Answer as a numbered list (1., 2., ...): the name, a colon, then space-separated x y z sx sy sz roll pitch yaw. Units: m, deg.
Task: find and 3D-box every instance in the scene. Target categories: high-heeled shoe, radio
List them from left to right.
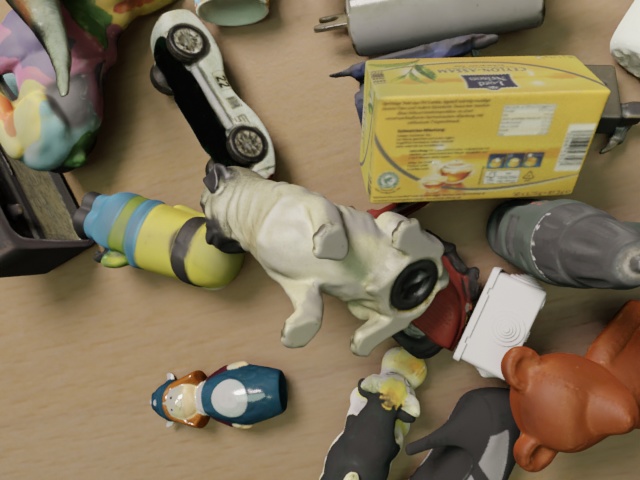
1. radio: -0.341 -0.075 0.549 0.073 0.131 0.229 -30 88 10
2. high-heeled shoe: 0.145 0.262 0.535 0.145 0.086 0.248 -10 111 -21

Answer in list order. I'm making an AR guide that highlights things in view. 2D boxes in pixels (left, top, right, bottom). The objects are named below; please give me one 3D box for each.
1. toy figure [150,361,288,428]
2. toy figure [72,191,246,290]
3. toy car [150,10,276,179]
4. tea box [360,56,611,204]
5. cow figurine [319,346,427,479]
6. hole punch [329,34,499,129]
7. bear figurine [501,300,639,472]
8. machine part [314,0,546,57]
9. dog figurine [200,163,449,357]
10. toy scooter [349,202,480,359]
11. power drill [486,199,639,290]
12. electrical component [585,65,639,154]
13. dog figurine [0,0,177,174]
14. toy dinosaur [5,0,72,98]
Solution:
1. toy figure: -0.112 0.163 0.563 0.155 0.057 0.064 -8 52 10
2. toy figure: -0.163 0.000 0.546 0.180 0.089 0.082 19 100 5
3. toy car: -0.108 -0.132 0.540 0.201 0.056 0.073 59 143 2
4. tea box: 0.120 -0.087 0.426 0.170 0.068 0.098 -1 131 -3
5. cow figurine: 0.049 0.184 0.517 0.068 0.098 0.167 23 96 13
6. hole punch: 0.087 -0.129 0.495 0.142 0.116 0.092 -8 99 9
7. bear figurine: 0.252 0.119 0.437 0.196 0.132 0.120 -10 94 -31
8. machine part: 0.112 -0.219 0.490 0.243 0.079 0.079 -4 92 19
9. dog figurine: -0.001 -0.005 0.470 0.191 0.172 0.121 45 111 49
10. toy scooter: 0.088 0.014 0.518 0.135 0.075 0.184 -45 81 8
11. power drill: 0.251 0.008 0.427 0.207 0.232 0.086 -2 97 -8
12. electrical component: 0.243 -0.121 0.505 0.102 0.045 0.078 -2 64 6
13. dog figurine: -0.233 -0.192 0.541 0.219 0.108 0.191 -31 81 6
14. toy dinosaur: -0.256 -0.309 0.476 0.192 0.131 0.404 -2 74 35
